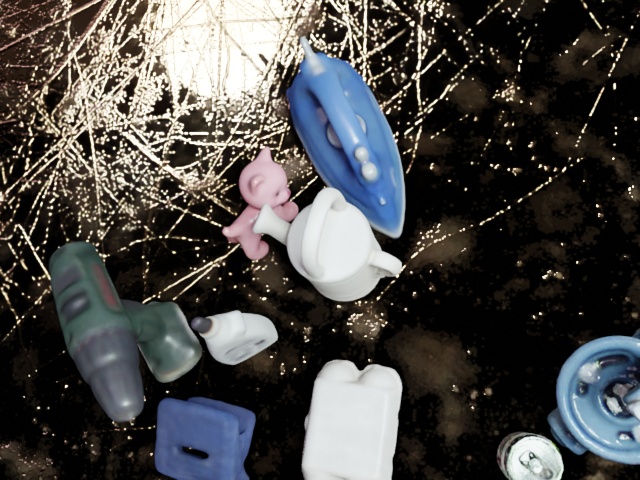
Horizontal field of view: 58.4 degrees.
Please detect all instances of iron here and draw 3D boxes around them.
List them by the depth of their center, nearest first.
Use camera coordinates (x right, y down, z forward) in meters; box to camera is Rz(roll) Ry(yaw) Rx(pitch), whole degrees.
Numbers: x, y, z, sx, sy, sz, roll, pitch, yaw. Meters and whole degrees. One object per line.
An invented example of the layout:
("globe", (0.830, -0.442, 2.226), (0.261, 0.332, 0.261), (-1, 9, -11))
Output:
("iron", (0.038, -0.132, 0.725), (0.118, 0.142, 0.258), (-27, 70, 4))

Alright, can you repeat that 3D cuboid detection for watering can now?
("watering can", (0.005, 0.004, 0.663), (0.172, 0.194, 0.101), (-4, 72, 12))

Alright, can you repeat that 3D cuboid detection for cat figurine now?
("cat figurine", (-0.082, -0.049, 0.739), (0.067, 0.118, 0.128), (34, 83, 20))

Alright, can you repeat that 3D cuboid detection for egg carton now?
("egg carton", (0.036, 0.216, 0.658), (0.107, 0.069, 0.150), (4, 74, 14))

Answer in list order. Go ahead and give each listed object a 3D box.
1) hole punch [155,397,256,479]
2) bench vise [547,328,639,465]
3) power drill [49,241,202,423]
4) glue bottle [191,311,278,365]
("hole punch", (-0.139, 0.243, 0.678), (0.108, 0.091, 0.101), (8, 75, 15))
("bench vise", (0.312, 0.120, 0.546), (0.121, 0.220, 0.207), (32, 83, 20))
("power drill", (-0.224, 0.111, 0.674), (0.075, 0.209, 0.229), (-37, 69, 0))
("glue bottle", (-0.108, 0.109, 0.667), (0.078, 0.173, 0.037), (-29, 69, 3))
